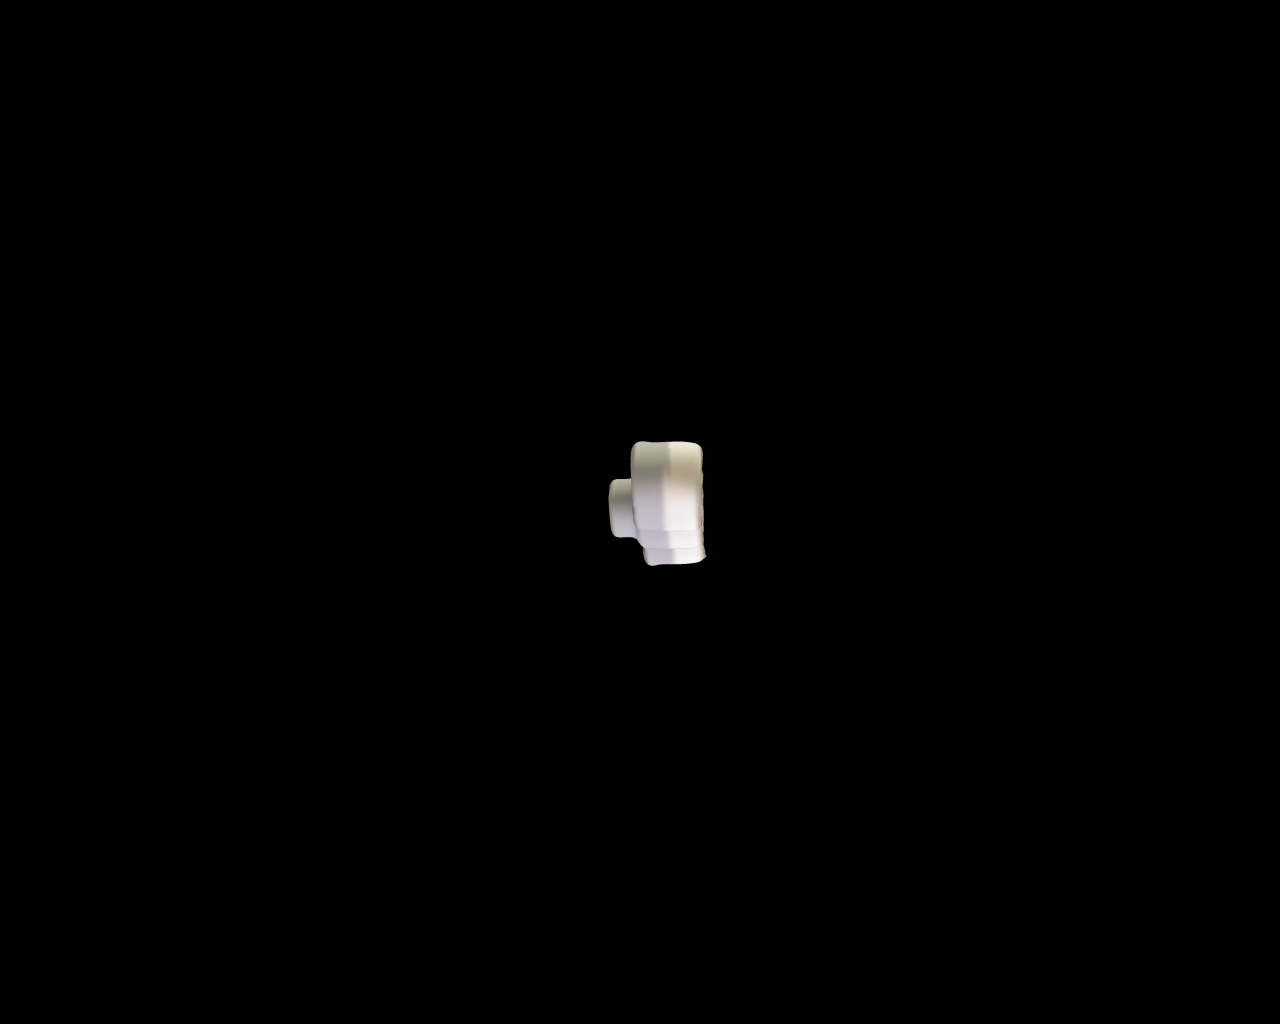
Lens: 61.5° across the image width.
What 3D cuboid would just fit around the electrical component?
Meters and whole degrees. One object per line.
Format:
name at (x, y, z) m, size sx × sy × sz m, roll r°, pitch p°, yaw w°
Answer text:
electrical component at (0.001, -0.003, 0.650) m, size 0.074 × 0.052 × 0.138 m, roll -1°, pitch -15°, yaw 4°
